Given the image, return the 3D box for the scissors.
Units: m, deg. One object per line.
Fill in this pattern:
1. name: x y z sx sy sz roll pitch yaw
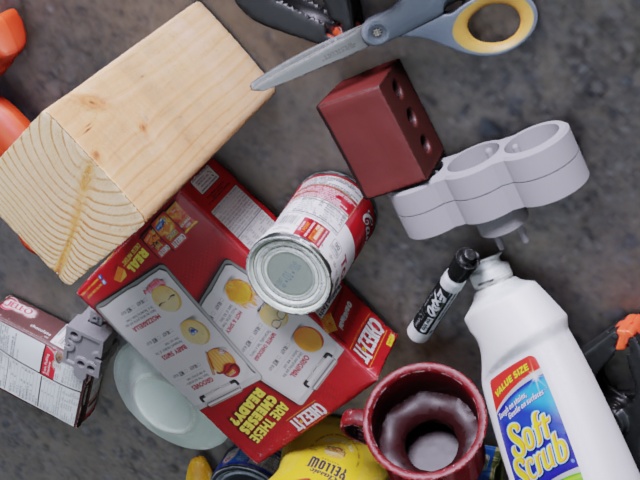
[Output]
1. scissors: 0.057 -0.130 0.709 0.202 0.016 0.096 -37 108 23

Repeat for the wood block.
1. wood block: -0.124 -0.073 0.731 0.091 0.205 0.090 -35 102 35

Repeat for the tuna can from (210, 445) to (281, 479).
1. tuna can: -0.059 0.233 0.995 0.086 0.033 0.086 11 123 18

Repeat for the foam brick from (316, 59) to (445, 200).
1. foam brick: 0.044 -0.078 0.749 0.051 0.053 0.078 -18 112 32

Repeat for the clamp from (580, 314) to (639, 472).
1. clamp: 0.213 0.132 0.811 0.120 0.039 0.171 6 115 26

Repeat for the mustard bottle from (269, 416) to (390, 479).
1. mustard bottle: -0.010 0.225 0.870 0.096 0.191 0.058 21 125 11

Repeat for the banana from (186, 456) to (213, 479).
1. banana: -0.135 0.291 1.062 0.069 0.037 0.198 34 127 1

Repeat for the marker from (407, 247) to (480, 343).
1. marker: 0.092 0.042 0.799 0.020 0.020 0.121 30 145 5

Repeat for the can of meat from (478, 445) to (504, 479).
1. can of meat: 0.108 0.213 0.895 0.084 0.057 0.102 7 123 17

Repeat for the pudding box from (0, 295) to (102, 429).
1. pudding box: -0.263 0.116 1.013 0.113 0.039 0.090 27 127 9

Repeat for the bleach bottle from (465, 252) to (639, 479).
1. bleach bottle: 0.165 0.132 0.787 0.103 0.067 0.251 -27 86 50

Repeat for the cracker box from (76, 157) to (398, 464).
1. cracker box: -0.069 0.060 0.872 0.213 0.072 0.164 44 127 -7

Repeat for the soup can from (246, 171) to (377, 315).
1. soup can: -0.005 0.001 0.788 0.069 0.102 0.068 11 123 17

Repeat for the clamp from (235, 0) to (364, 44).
1. clamp: -0.053 -0.208 0.722 0.165 0.036 0.210 -27 108 34

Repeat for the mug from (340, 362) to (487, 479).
1. mug: 0.073 0.153 0.828 0.117 0.093 0.081 3 150 15

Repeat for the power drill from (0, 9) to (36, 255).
1. power drill: -0.219 -0.087 0.857 0.185 0.057 0.187 -25 106 33
